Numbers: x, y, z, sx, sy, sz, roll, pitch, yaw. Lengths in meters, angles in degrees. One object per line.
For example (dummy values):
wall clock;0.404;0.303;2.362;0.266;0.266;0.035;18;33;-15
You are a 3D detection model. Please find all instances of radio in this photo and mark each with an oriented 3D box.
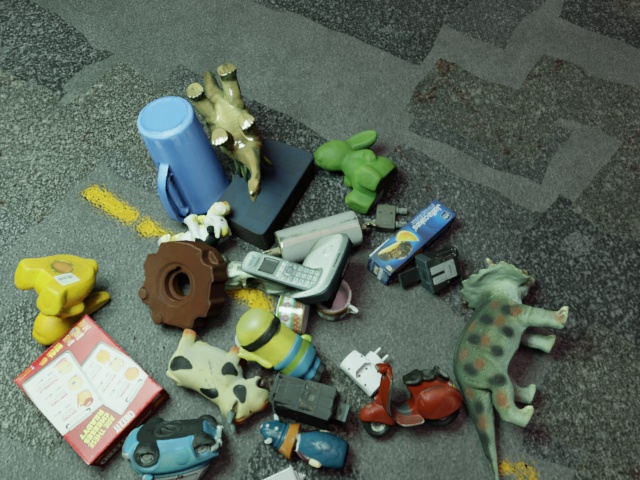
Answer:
radio;-0.116;-0.105;1.153;0.131;0.073;0.229;23;63;14

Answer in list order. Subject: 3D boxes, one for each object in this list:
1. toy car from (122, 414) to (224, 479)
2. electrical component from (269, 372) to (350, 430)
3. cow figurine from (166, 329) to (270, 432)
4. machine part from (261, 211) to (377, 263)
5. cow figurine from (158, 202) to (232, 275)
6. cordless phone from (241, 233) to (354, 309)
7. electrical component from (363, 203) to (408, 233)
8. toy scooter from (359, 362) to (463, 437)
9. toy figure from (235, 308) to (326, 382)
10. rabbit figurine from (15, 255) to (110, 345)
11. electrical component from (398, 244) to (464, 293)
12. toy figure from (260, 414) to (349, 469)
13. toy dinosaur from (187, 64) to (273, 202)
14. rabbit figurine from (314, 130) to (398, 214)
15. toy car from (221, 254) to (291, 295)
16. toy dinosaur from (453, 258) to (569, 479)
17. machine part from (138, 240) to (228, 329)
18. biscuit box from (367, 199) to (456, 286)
toy car;-0.240;0.358;0.897;0.162;0.109;0.102;-4;100;-9
electrical component;-0.016;0.281;0.922;0.134;0.114;0.058;14;65;10
cow figurine;-0.180;0.253;0.958;0.195;0.085;0.127;20;58;8
machine part;-0.002;-0.003;1.095;0.243;0.079;0.079;-17;63;-8
cow figurine;-0.234;-0.003;1.070;0.167;0.068;0.098;-33;81;20
cordless phone;-0.042;0.039;1.003;0.184;0.088;0.146;17;56;11
electrical component;0.140;-0.048;1.147;0.094;0.021;0.063;4;62;3
toy scooter;0.152;0.260;0.922;0.184;0.135;0.075;-12;18;-2
toy figure;-0.068;0.190;0.961;0.180;0.089;0.082;36;27;-7
rabbit figurine;-0.488;0.114;1.008;0.122;0.173;0.162;26;21;13
electrical component;0.216;0.061;1.054;0.119;0.048;0.074;-18;107;-13
toy figure;-0.029;0.349;0.919;0.155;0.064;0.057;12;100;12
toy dinosaur;-0.184;-0.242;1.084;0.105;0.198;0.472;-21;56;-2
rabbit figurine;0.076;-0.169;1.156;0.170;0.121;0.159;32;60;13
toy car;-0.137;0.071;1.058;0.202;0.073;0.056;5;61;3
toy dinosaur;0.312;0.199;0.967;0.192;0.131;0.405;21;68;25
machine part;-0.259;0.083;1.015;0.180;0.056;0.179;-1;89;22
biscuit box;0.187;0.002;1.097;0.203;0.062;0.059;-40;70;-18
